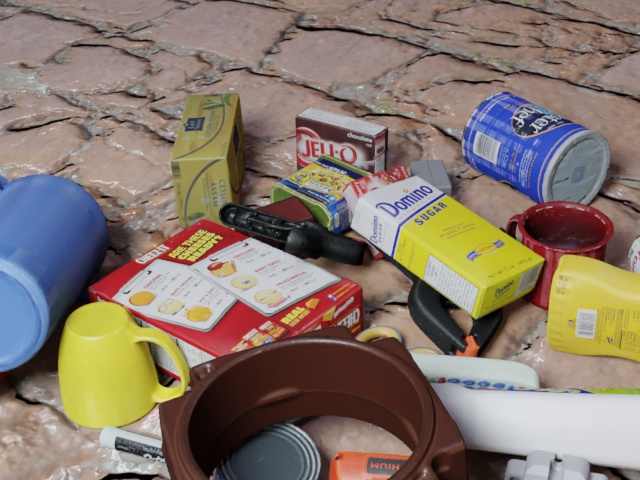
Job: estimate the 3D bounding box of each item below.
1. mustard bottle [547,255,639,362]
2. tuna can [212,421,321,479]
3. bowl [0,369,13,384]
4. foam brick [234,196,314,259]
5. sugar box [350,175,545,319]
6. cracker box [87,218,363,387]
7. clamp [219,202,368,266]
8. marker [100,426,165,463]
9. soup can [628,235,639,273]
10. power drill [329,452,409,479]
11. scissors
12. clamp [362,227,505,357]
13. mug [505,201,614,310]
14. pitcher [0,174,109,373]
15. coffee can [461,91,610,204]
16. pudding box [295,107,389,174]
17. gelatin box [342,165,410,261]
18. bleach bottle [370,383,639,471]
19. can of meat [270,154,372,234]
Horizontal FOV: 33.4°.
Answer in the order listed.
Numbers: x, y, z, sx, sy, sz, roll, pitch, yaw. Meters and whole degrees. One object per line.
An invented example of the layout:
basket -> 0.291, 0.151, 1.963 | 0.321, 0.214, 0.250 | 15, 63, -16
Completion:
mustard bottle -> 0.307, 0.073, 0.970 | 0.192, 0.096, 0.058 | 10, 35, 20
tuna can -> -0.044, 0.187, 0.864 | 0.086, 0.034, 0.086 | 7, 41, -6
bowl -> -0.353, 0.110, 0.976 | 0.162, 0.055, 0.162 | 15, 13, -4
foam brick -> -0.049, -0.005, 1.161 | 0.078, 0.053, 0.051 | -19, 36, -21
sugar box -> 0.123, 0.002, 1.054 | 0.093, 0.048, 0.176 | -21, 47, -38
cracker box -> -0.090, 0.070, 1.032 | 0.214, 0.072, 0.163 | 21, 39, 34
clamp -> -0.007, 0.001, 1.082 | 0.171, 0.039, 0.120 | 13, 12, -36
marker -> -0.132, 0.181, 0.911 | 0.121, 0.020, 0.020 | 11, 35, 20
soup can -> 0.347, 0.039, 1.045 | 0.068, 0.068, 0.102 | -2, 32, 1
power drill -> 0.030, 0.240, 0.776 | 0.184, 0.057, 0.187 | 4, 36, 8
scissors -> 0.014, 0.127, 0.983 | 0.201, 0.016, 0.096 | -14, 36, -17
clamp -> 0.139, 0.045, 1.072 | 0.164, 0.036, 0.210 | 0, 39, -15
mug -> 0.235, 0.014, 1.080 | 0.093, 0.081, 0.117 | -30, 42, -34
pitcher -> -0.290, 0.022, 0.999 | 0.149, 0.145, 0.243 | 7, 17, -4
coffee can -> 0.249, -0.102, 1.240 | 0.102, 0.103, 0.140 | -23, 38, -28
pudding box -> 0.025, -0.102, 1.270 | 0.114, 0.090, 0.039 | 16, 37, 26
gelatin box -> 0.076, -0.031, 1.168 | 0.073, 0.030, 0.089 | -19, 76, -26
bleach bottle -> 0.166, 0.149, 0.873 | 0.251, 0.068, 0.102 | 2, -6, 10
can of meat -> 0.006, -0.048, 1.219 | 0.102, 0.057, 0.083 | 27, 45, 37
